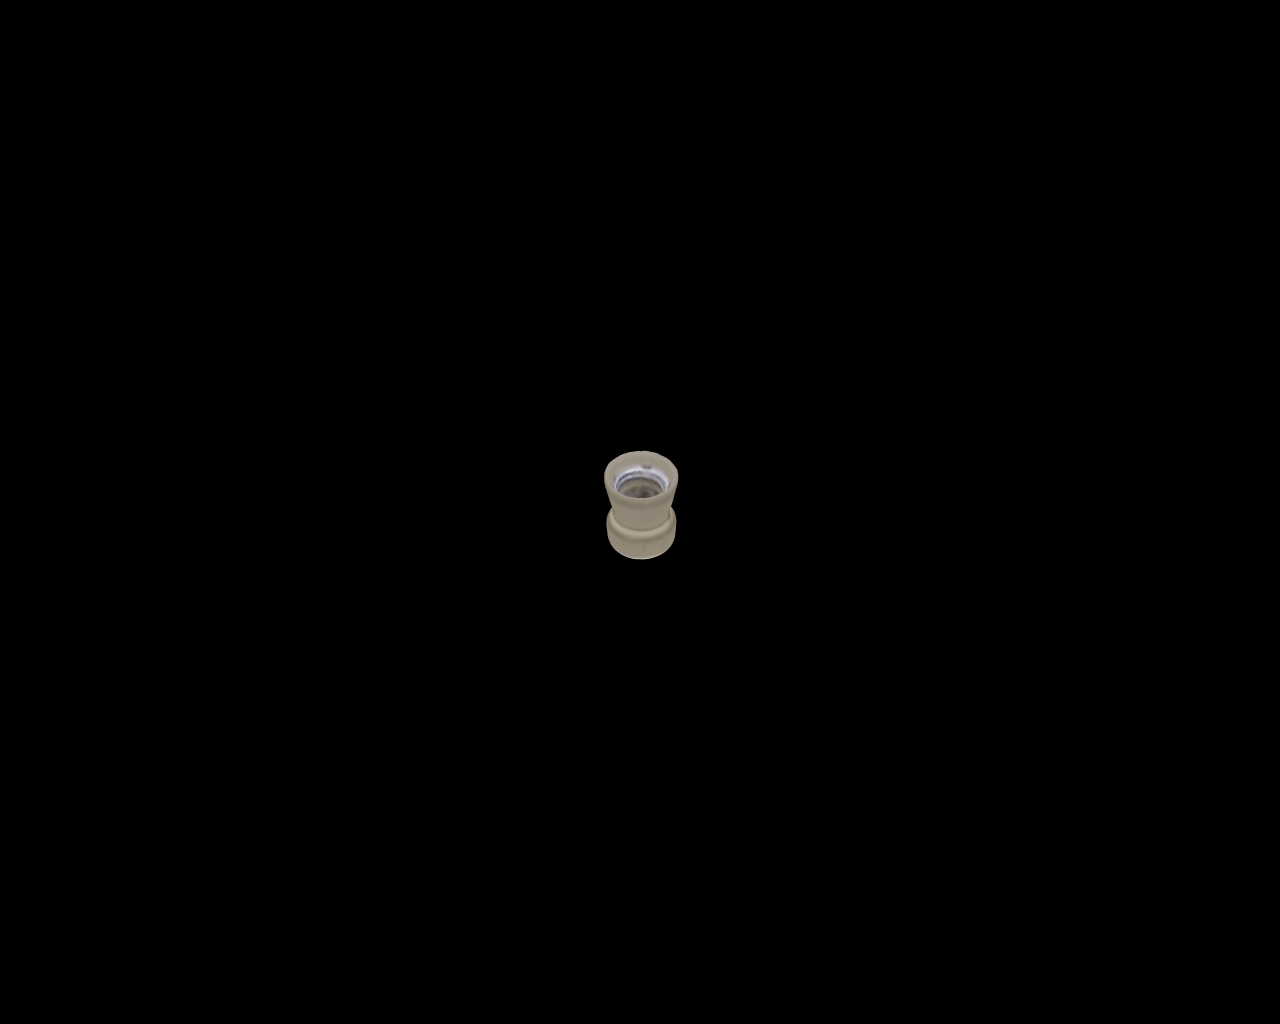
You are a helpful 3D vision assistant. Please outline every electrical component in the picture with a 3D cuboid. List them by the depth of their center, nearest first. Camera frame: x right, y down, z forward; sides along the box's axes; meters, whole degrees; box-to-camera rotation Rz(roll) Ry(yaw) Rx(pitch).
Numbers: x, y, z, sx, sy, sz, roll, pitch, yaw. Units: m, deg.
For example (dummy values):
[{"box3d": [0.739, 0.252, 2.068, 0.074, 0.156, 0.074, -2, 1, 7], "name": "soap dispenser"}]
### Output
[{"box3d": [0.001, -0.003, 0.650, 0.045, 0.055, 0.045, 0, 44, 0], "name": "electrical component"}]
